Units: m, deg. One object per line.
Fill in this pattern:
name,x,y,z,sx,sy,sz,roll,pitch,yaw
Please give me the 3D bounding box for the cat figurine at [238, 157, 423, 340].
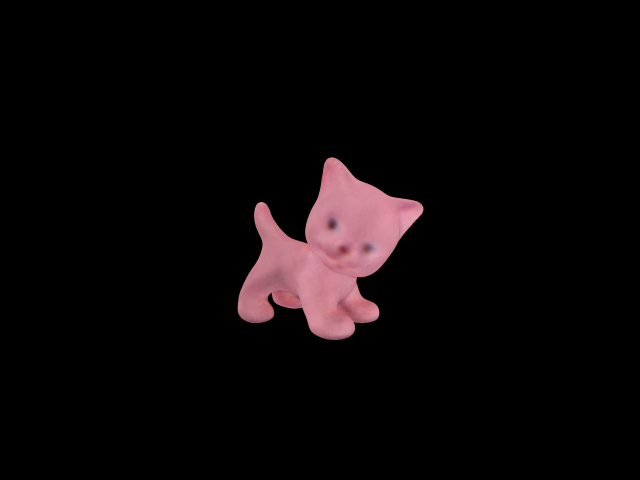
cat figurine,0.004,0.001,0.400,0.127,0.118,0.067,6,11,31
